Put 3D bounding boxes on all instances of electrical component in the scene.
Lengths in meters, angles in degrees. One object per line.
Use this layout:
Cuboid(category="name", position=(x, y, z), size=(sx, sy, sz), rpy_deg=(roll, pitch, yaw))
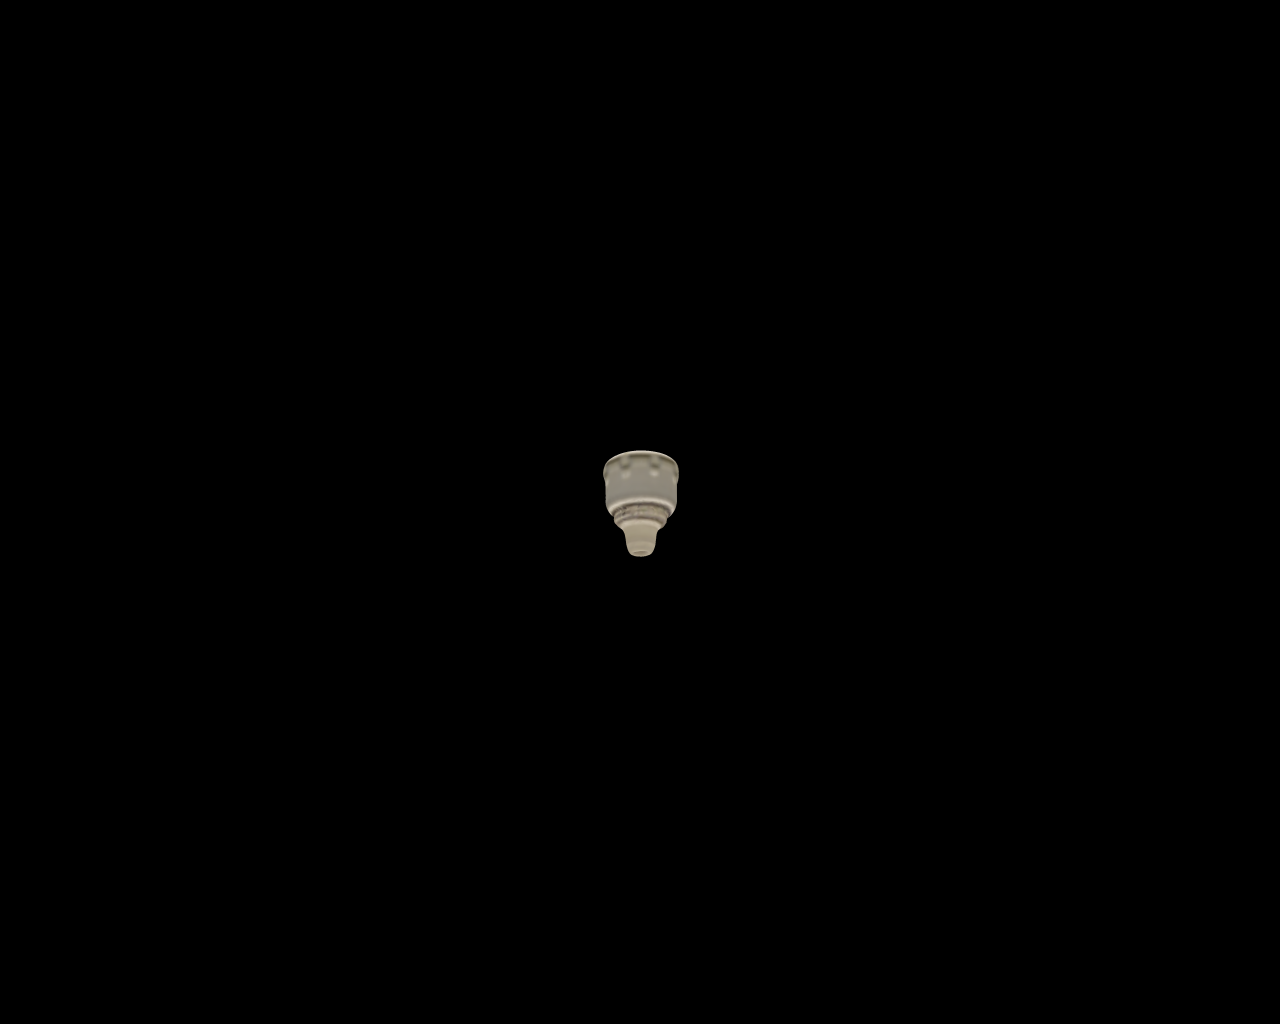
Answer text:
Cuboid(category="electrical component", position=(0.001, -0.003, 0.650), size=(0.048, 0.062, 0.048), rpy_deg=(0, -22, 0))
